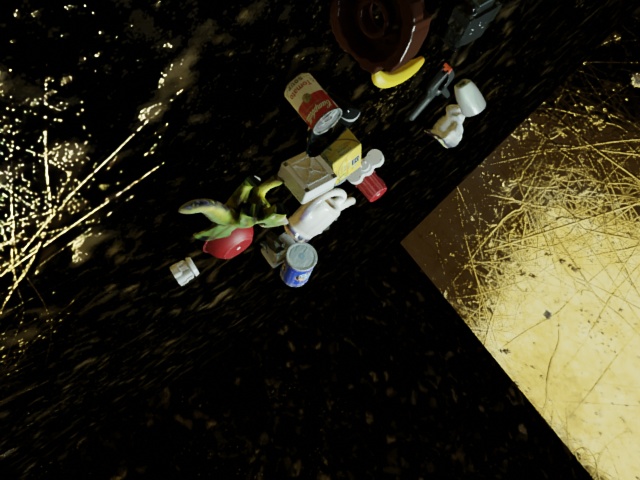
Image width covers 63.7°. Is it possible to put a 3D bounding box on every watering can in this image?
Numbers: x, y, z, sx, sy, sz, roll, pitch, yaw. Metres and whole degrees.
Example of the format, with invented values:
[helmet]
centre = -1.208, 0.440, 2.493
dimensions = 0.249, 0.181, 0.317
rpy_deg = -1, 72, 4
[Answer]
[watering can]
centre = 0.005, -0.085, 1.694
dimensions = 0.223, 0.105, 0.347
rpy_deg = -40, 168, 14

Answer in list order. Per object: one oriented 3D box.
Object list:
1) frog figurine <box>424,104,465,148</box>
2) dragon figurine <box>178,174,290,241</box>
[frog figurine]
centre = 0.467, -0.411, 1.821
dimensions = 0.158, 0.122, 0.139
rpy_deg = -49, -162, 11
[dragon figurine]
centre = -0.215, -0.049, 1.247
dimensions = 0.412, 0.123, 0.239
rpy_deg = -9, 159, -48
